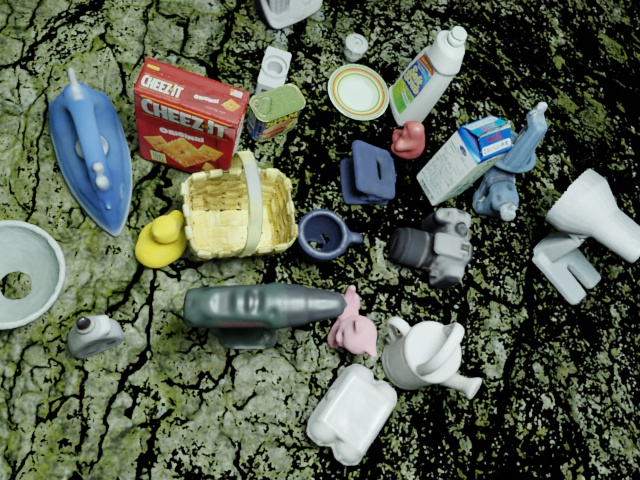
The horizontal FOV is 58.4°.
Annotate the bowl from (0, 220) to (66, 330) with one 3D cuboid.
[{"bbox_3d":[-0.471,0.059,0.872,0.168,0.074,0.167,5,70,-13],"label":"bowl"}]

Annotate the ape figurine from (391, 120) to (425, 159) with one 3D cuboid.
[{"bbox_3d":[0.178,-0.204,1.128,0.078,0.092,0.076,-38,84,-23],"label":"ape figurine"}]

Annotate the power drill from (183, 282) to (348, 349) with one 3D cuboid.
[{"bbox_3d":[-0.093,0.115,0.879,0.230,0.208,0.075,2,70,-14],"label":"power drill"}]

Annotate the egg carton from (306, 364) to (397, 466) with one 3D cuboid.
[{"bbox_3d":[0.052,0.282,0.934,0.107,0.069,0.150,38,66,1],"label":"egg carton"}]

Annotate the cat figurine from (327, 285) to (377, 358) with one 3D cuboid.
[{"bbox_3d":[0.056,0.139,0.960,0.067,0.117,0.128,-1,71,-15],"label":"cat figurine"}]

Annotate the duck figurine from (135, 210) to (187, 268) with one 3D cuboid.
[{"bbox_3d":[-0.260,-0.006,0.945,0.077,0.086,0.105,38,66,1],"label":"duck figurine"}]

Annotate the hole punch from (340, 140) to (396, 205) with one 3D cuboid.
[{"bbox_3d":[0.097,-0.127,1.080,0.101,0.091,0.108,0,71,-15],"label":"hole punch"}]

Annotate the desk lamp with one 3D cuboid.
[{"bbox_3d":[0.499,-0.007,1.077,0.118,0.213,0.203,-37,83,-23],"label":"desk lamp"}]

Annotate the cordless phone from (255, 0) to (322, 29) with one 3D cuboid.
[{"bbox_3d":[-0.053,-0.519,1.129,0.148,0.185,0.094,-36,83,-23],"label":"cordless phone"}]

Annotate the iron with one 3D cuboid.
[{"bbox_3d":[-0.369,-0.144,0.935,0.119,0.141,0.258,-17,76,-19],"label":"iron"}]

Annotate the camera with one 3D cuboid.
[{"bbox_3d":[0.205,0.003,1.057,0.137,0.100,0.143,14,68,-10],"label":"camera"}]

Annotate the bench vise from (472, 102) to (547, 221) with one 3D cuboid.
[{"bbox_3d":[0.377,-0.148,1.091,0.122,0.219,0.207,-9,73,-17],"label":"bench vise"}]

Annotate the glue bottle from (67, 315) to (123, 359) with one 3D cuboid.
[{"bbox_3d":[-0.331,0.133,0.829,0.078,0.173,0.037,-19,76,-20],"label":"glue bottle"}]

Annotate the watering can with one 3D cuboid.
[{"bbox_3d":[0.185,0.188,0.935,0.173,0.194,0.101,22,67,-6],"label":"watering can"}]

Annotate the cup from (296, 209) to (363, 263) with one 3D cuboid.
[{"bbox_3d":[0.009,0.004,1.008,0.118,0.095,0.091,5,70,-13],"label":"cup"}]
